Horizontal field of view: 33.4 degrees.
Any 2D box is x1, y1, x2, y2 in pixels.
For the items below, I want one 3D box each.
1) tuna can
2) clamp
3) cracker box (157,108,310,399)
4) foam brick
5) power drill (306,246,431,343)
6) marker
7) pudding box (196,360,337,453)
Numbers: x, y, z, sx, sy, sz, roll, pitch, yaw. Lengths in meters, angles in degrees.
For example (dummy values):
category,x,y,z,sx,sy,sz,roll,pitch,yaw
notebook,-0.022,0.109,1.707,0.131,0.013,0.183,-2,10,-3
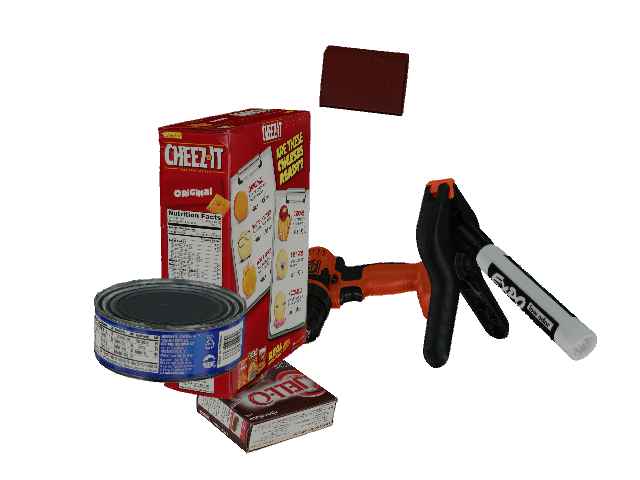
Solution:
category,x,y,z,sx,sy,sz,roll,pitch,yaw
tuna can,-0.085,0.050,0.605,0.086,0.034,0.086,4,15,-1
clamp,0.119,0.032,0.988,0.039,0.171,0.120,-12,11,38
cracker box,-0.069,0.004,0.890,0.072,0.214,0.164,5,13,21
foam brick,0.040,-0.147,0.977,0.078,0.051,0.053,7,18,5
power drill,0.055,0.062,1.233,0.188,0.057,0.184,1,28,6
marker,0.115,0.026,0.621,0.020,0.020,0.121,0,32,-33
pudding box,-0.054,0.163,1.065,0.113,0.039,0.090,-13,29,-39
